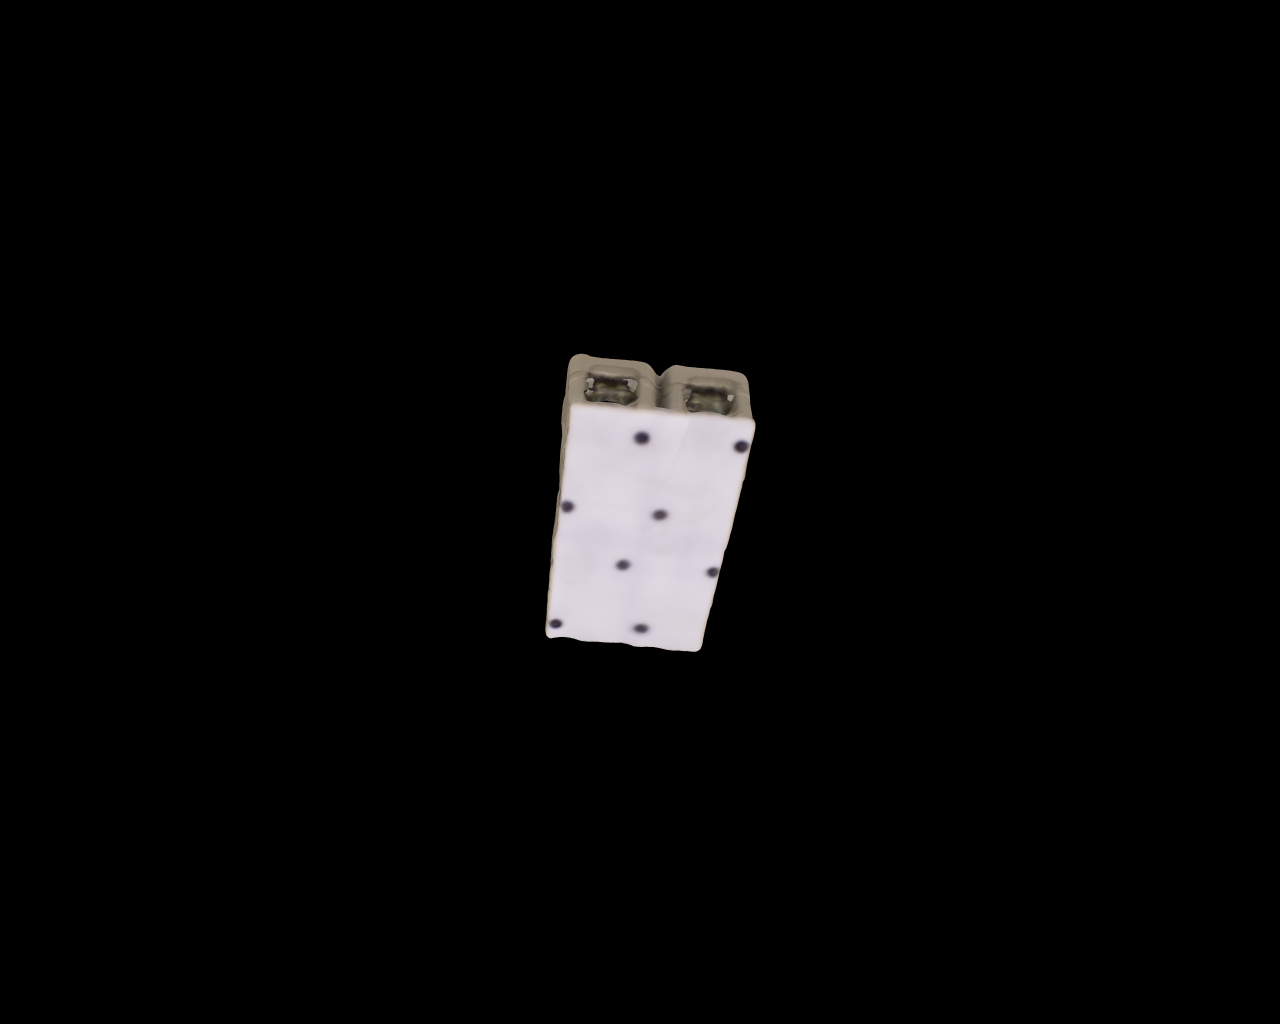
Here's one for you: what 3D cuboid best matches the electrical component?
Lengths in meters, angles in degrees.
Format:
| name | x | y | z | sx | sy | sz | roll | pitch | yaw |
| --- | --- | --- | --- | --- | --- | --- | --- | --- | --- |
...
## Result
| name | x | y | z | sx | sy | sz | roll | pitch | yaw |
| --- | --- | --- | --- | --- | --- | --- | --- | --- | --- |
| electrical component | 0.001 | -0.003 | 0.650 | 0.105 | 0.186 | 0.060 | 5 | 40 | -4 |
